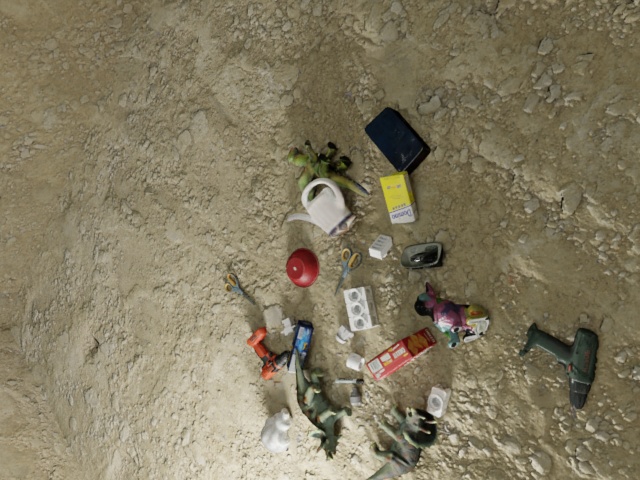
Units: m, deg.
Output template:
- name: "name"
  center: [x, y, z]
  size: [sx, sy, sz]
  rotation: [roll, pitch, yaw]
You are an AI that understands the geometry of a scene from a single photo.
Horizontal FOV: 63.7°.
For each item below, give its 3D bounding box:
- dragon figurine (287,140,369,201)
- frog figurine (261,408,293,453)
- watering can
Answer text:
- name: "dragon figurine"
  center: [0.005, -0.239, 2.011]
  size: [0.415, 0.123, 0.237]
  rotation: [51, 134, 21]
- name: "frog figurine"
  center: [-0.167, 0.764, 2.068]
  size: [0.140, 0.123, 0.156]
  rotation: [49, 129, 46]
- name: "watering can"
  center: [0.006, -0.099, 1.971]
  size: [0.225, 0.106, 0.341]
  rotation: [49, 142, 4]
